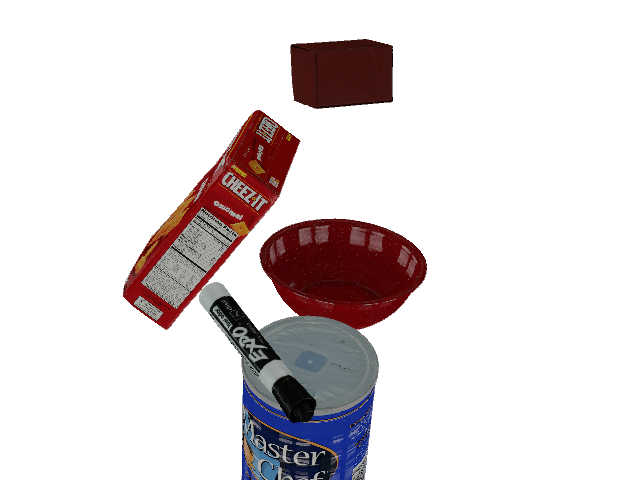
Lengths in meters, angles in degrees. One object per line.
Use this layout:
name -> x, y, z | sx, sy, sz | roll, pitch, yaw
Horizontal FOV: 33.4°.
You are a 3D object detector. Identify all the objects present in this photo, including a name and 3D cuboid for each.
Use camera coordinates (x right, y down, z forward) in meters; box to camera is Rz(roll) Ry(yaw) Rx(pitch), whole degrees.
bowl -> 0.021, 0.040, 1.039 | 0.162, 0.055, 0.162 | 3, 30, -2
coffee can -> -0.011, 0.144, 0.835 | 0.103, 0.140, 0.103 | 2, 37, -2
foam brick -> 0.019, -0.148, 0.943 | 0.078, 0.051, 0.053 | -8, 19, -23
cracker box -> -0.121, -0.027, 1.185 | 0.072, 0.214, 0.164 | 36, 24, -11
marker -> -0.038, 0.067, 0.642 | 0.020, 0.020, 0.121 | 0, 33, -38
